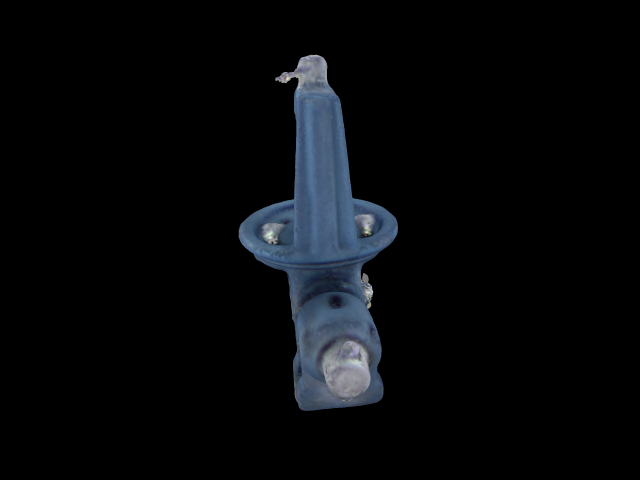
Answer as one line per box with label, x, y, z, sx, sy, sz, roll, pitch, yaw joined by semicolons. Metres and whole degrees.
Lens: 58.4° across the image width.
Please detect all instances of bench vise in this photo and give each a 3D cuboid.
bench vise;0.015;-0.002;0.404;0.122;0.220;0.206;-17;43;-19
